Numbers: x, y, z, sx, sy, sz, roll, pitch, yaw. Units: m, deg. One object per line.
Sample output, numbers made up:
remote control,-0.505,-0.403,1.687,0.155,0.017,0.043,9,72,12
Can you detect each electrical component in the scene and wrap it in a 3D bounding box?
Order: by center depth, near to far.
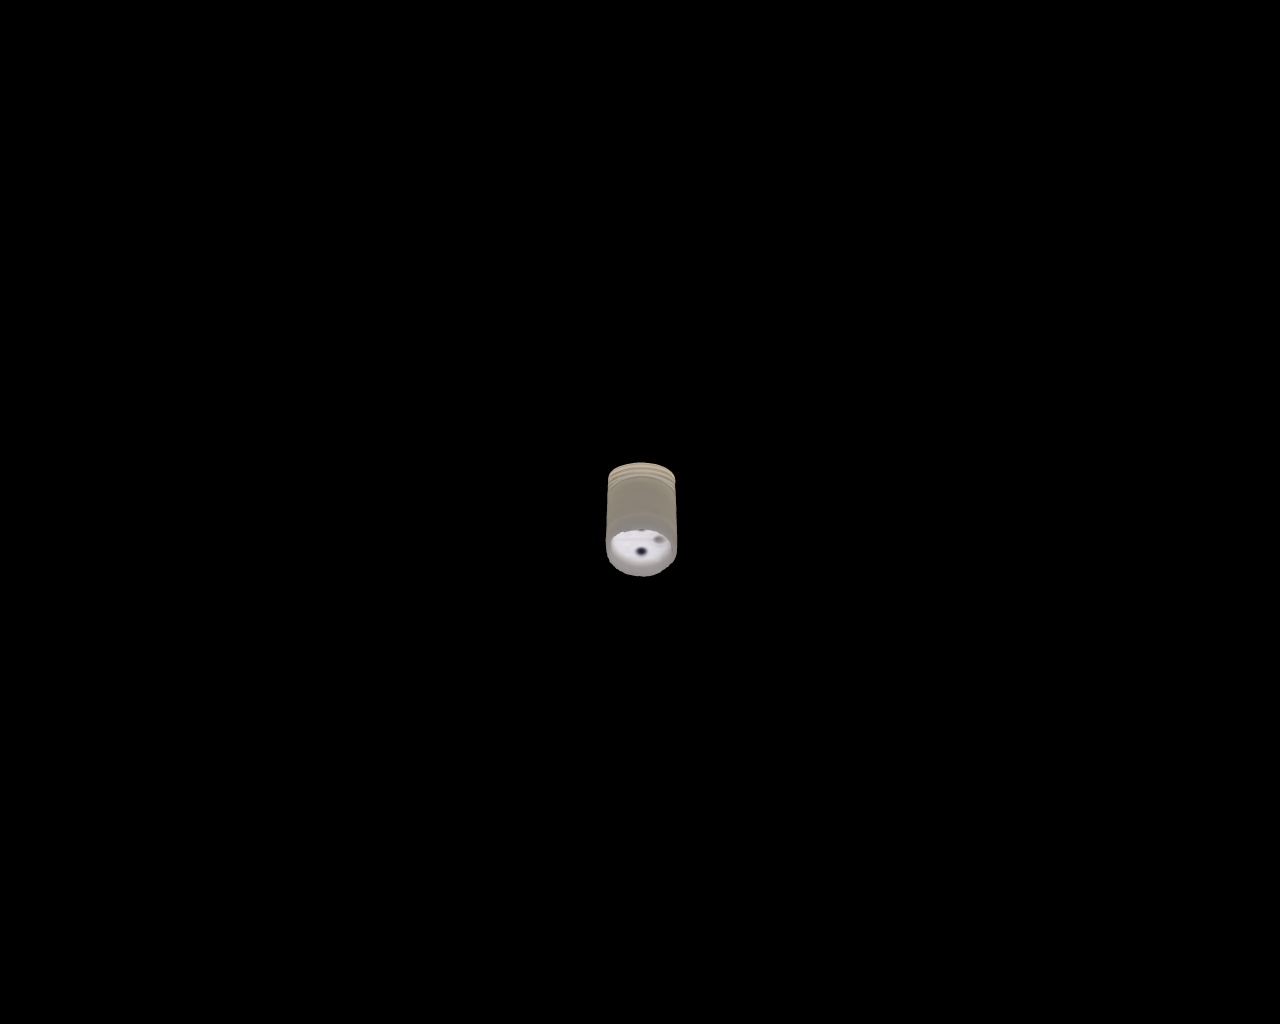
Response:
electrical component,0.001,-0.003,0.650,0.043,0.043,0.081,0,43,0
